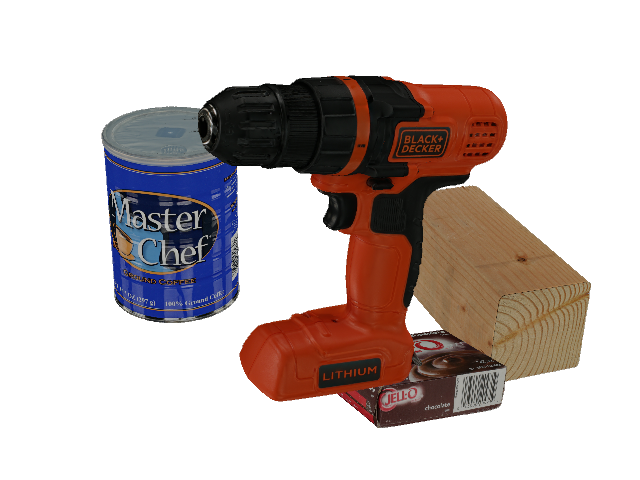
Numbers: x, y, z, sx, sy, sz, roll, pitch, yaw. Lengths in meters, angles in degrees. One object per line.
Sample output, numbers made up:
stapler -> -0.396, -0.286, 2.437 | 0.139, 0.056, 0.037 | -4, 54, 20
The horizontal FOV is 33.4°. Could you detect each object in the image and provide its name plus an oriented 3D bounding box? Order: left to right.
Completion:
coffee can -> -0.115, -0.021, 0.836 | 0.103, 0.140, 0.103 | 1, 28, -1
power drill -> 0.008, -0.002, 0.597 | 0.184, 0.188, 0.057 | -3, 32, -29
pudding box -> 0.071, 0.104, 0.818 | 0.113, 0.039, 0.090 | -3, 16, -26
wood block -> 0.151, 0.033, 0.993 | 0.090, 0.090, 0.206 | -8, 29, -18
